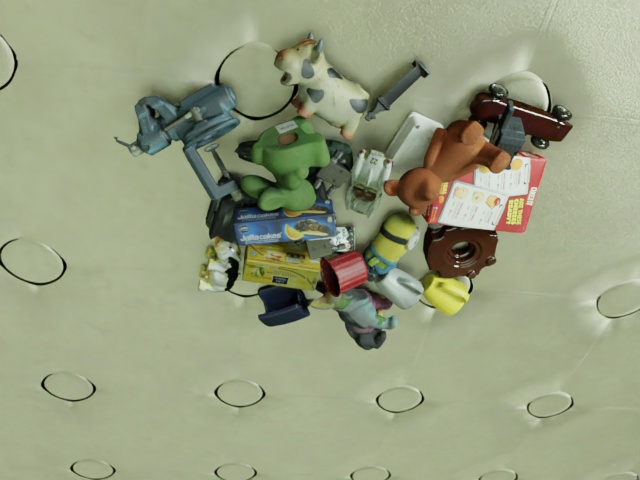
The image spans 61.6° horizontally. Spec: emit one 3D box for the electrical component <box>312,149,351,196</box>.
[{"bbox_3d":[0.027,-0.131,1.044,0.063,0.021,0.094,24,119,-23],"label":"electrical component"}]

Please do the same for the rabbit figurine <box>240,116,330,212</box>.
[{"bbox_3d":[-0.055,-0.111,0.979,0.159,0.121,0.170,-29,136,-19],"label":"rabbit figurine"}]

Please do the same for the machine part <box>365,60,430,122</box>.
[{"bbox_3d":[0.138,-0.271,0.989,0.139,0.084,0.039,-41,89,18],"label":"machine part"}]

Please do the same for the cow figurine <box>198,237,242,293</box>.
[{"bbox_3d":[-0.219,0.055,1.243,0.098,0.068,0.167,14,132,-21],"label":"cow figurine"}]

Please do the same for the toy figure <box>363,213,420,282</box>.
[{"bbox_3d":[0.152,0.017,1.223,0.089,0.082,0.180,24,128,-25],"label":"toy figure"}]

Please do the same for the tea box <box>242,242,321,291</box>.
[{"bbox_3d":[-0.088,0.051,1.227,0.170,0.098,0.068,10,128,-9],"label":"tea box"}]

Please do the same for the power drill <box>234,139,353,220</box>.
[{"bbox_3d":[-0.047,-0.119,1.106,0.232,0.086,0.207,-6,123,-2],"label":"power drill"}]

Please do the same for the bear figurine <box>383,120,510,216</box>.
[{"bbox_3d":[0.223,-0.124,0.988,0.120,0.132,0.196,41,98,-24],"label":"bear figurine"}]

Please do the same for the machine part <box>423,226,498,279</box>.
[{"bbox_3d":[0.326,0.016,1.247,0.179,0.056,0.179,-1,129,-1],"label":"machine part"}]

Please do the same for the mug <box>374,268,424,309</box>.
[{"bbox_3d":[0.189,0.109,1.290,0.107,0.081,0.110,34,164,-23],"label":"mug"}]

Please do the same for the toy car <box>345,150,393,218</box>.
[{"bbox_3d":[0.096,-0.112,1.085,0.074,0.056,0.201,21,153,5],"label":"toy car"}]

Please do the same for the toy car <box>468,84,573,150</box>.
[{"bbox_3d":[0.386,-0.238,1.035,0.202,0.053,0.089,13,134,-9],"label":"toy car"}]

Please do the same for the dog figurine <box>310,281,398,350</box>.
[{"bbox_3d":[0.070,0.176,1.341,0.219,0.108,0.191,18,130,-12],"label":"dog figurine"}]

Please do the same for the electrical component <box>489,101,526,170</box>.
[{"bbox_3d":[0.348,-0.198,0.994,0.048,0.075,0.119,10,135,-1],"label":"electrical component"}]

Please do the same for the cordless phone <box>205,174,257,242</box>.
[{"bbox_3d":[-0.144,-0.057,1.160,0.184,0.089,0.146,9,129,-25],"label":"cordless phone"}]

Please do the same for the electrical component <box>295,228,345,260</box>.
[{"bbox_3d":[-0.004,-0.002,1.166,0.102,0.045,0.078,-20,103,-2],"label":"electrical component"}]

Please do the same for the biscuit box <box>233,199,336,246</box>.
[{"bbox_3d":[-0.071,-0.035,1.079,0.203,0.063,0.059,-6,127,-2],"label":"biscuit box"}]

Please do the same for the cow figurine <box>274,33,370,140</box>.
[{"bbox_3d":[0.005,-0.277,0.957,0.195,0.086,0.127,23,111,-30],"label":"cow figurine"}]

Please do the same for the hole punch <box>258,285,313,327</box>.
[{"bbox_3d":[-0.090,0.174,1.341,0.142,0.092,0.115,-20,132,9],"label":"hole punch"}]

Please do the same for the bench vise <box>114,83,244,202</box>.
[{"bbox_3d":[-0.228,-0.167,0.990,0.224,0.129,0.240,-31,98,-8],"label":"bench vise"}]
